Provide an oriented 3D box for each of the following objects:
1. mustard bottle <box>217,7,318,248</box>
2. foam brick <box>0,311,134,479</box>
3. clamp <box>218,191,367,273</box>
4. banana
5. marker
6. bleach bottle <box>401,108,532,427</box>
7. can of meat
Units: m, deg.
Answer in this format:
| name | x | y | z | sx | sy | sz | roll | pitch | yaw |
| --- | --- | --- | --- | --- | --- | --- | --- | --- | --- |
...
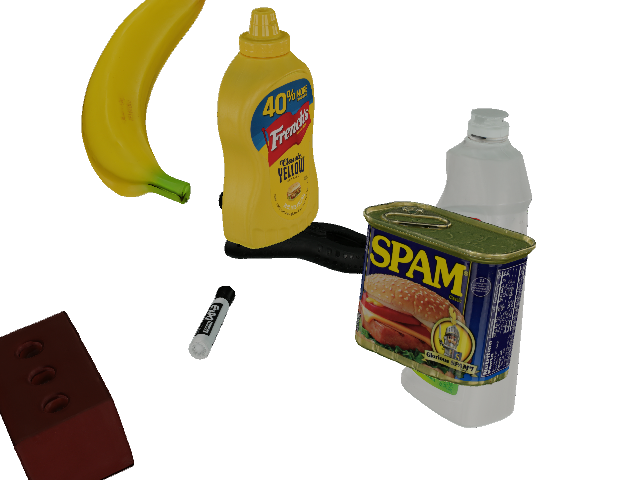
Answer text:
| name | x | y | z | sx | sy | sz | roll | pitch | yaw |
| --- | --- | --- | --- | --- | --- | --- | --- | --- | --- |
| mustard bottle | -0.043 | -0.096 | 0.881 | 0.058 | 0.192 | 0.096 | 19 | 33 | 36 |
| foam brick | -0.139 | 0.087 | 0.556 | 0.053 | 0.051 | 0.078 | -23 | 42 | -19 |
| clamp | -0.015 | 0.003 | 1.168 | 0.210 | 0.036 | 0.164 | 16 | 19 | -6 |
| banana | -0.108 | -0.093 | 0.652 | 0.069 | 0.198 | 0.037 | 2 | -39 | -4 |
| marker | -0.100 | 0.074 | 1.003 | 0.020 | 0.020 | 0.121 | 0 | 23 | 8 |
| bleach bottle | 0.119 | 0.018 | 0.853 | 0.068 | 0.251 | 0.103 | -11 | 25 | -30 |
| can of meat | 0.070 | 0.031 | 0.634 | 0.102 | 0.084 | 0.057 | 20 | 23 | 39 |
